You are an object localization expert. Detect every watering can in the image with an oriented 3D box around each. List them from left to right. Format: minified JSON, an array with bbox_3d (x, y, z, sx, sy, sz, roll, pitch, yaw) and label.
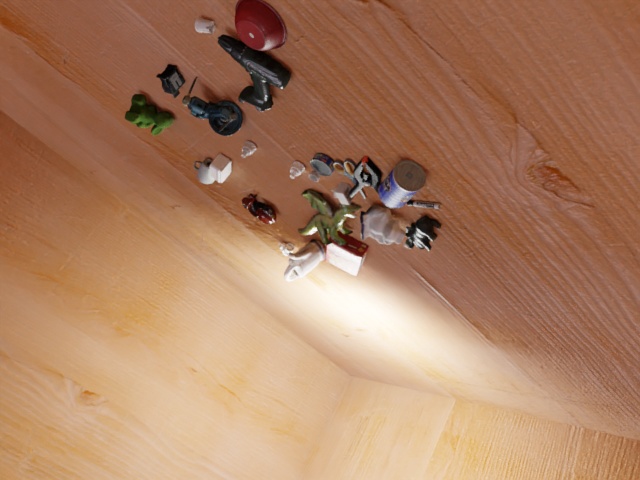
[{"bbox_3d":[-0.071,0.081,2.322,0.105,0.227,0.341,45,159,14],"label":"watering can"}]

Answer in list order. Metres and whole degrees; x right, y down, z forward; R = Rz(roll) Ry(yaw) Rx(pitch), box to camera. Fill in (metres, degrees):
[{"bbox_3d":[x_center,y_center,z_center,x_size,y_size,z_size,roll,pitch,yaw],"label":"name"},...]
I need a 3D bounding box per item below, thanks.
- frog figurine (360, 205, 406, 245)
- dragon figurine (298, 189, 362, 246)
[{"bbox_3d":[0.229,-0.051,1.822,0.160,0.124,0.136,9,105,18],"label":"frog figurine"},{"bbox_3d":[0.006,-0.103,2.052,0.410,0.124,0.238,4,127,44],"label":"dragon figurine"}]
